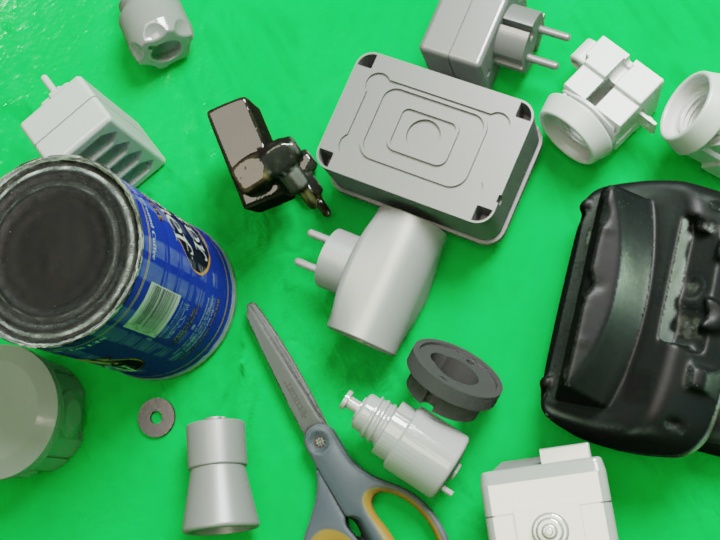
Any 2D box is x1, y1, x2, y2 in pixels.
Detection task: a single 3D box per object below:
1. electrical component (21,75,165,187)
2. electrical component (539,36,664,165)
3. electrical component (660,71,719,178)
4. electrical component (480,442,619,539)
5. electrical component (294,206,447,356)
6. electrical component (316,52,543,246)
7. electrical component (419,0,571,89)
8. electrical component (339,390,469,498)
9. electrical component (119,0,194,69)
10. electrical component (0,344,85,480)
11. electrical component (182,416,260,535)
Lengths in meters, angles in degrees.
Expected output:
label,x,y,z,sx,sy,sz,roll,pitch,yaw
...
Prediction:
label,x,y,z,sx,sy,sz,roll,pitch,yaw
electrical component,-0.175,-0.092,0.672,0.047,0.083,0.075,-40,72,2
electrical component,0.137,-0.094,0.618,0.066,0.048,0.055,42,82,19
electrical component,0.199,-0.077,0.586,0.055,0.066,0.048,25,84,-16
electrical component,0.098,0.123,0.550,0.062,0.096,0.061,-10,75,11
electrical component,0.000,0.000,0.629,0.079,0.044,0.077,22,84,18
electrical component,0.042,-0.069,0.628,0.113,0.057,0.078,22,83,17
electrical component,0.085,-0.140,0.639,0.077,0.047,0.065,21,83,17
electrical component,0.024,0.093,0.599,0.078,0.040,0.040,32,87,7
electrical component,-0.137,-0.166,0.701,0.043,0.043,0.062,-28,71,6
electrical component,-0.211,0.088,0.657,0.080,0.051,0.080,-3,77,13
electrical component,-0.082,0.118,0.625,0.044,0.044,0.065,-10,71,11
